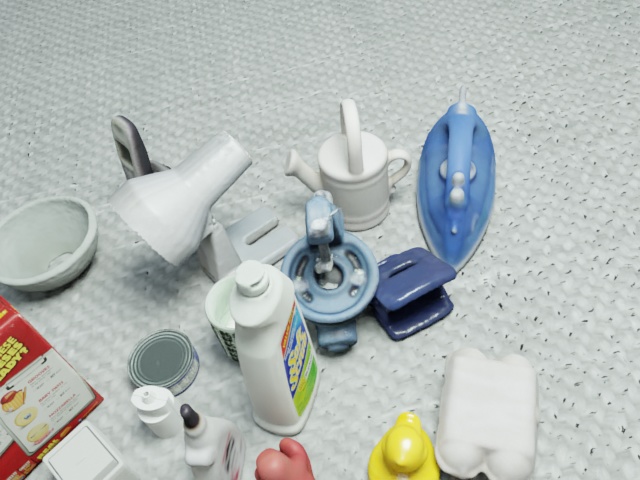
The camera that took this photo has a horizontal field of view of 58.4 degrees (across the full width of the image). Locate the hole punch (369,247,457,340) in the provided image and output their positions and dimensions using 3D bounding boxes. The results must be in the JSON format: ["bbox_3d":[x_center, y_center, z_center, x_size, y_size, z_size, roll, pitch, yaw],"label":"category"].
[{"bbox_3d":[0.108,0.057,0.736,0.109,0.091,0.101,-26,52,-13],"label":"hole punch"}]

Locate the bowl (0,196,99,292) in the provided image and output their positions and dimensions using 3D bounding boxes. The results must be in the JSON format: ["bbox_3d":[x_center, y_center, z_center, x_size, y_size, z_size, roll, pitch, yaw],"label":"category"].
[{"bbox_3d":[-0.401,0.017,0.852,0.167,0.075,0.167,-4,51,5],"label":"bowl"}]

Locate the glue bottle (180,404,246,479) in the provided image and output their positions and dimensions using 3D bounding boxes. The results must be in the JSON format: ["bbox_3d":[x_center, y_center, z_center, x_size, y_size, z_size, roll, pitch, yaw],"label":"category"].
[{"bbox_3d":[-0.115,0.211,0.592,0.037,0.173,0.078,-2,51,7],"label":"glue bottle"}]

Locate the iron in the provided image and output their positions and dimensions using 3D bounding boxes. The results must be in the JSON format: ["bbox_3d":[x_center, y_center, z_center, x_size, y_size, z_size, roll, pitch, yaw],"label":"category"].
[{"bbox_3d":[0.195,-0.092,0.810,0.118,0.142,0.258,3,52,11],"label":"iron"}]

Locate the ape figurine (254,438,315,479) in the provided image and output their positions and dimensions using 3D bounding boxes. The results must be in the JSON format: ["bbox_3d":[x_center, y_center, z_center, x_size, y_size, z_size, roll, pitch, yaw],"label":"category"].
[{"bbox_3d":[-0.043,0.247,0.604,0.078,0.092,0.076,-37,55,-20],"label":"ape figurine"}]

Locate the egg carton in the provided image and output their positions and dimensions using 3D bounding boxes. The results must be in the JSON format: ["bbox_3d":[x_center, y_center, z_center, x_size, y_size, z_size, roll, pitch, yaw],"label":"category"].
[{"bbox_3d":[0.185,0.192,0.630,0.107,0.069,0.150,6,53,13],"label":"egg carton"}]

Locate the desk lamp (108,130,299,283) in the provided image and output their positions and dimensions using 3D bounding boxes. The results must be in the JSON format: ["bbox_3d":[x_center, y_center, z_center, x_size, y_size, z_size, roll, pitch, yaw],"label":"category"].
[{"bbox_3d":[-0.149,-0.032,0.765,0.203,0.214,0.117,-35,55,-19],"label":"desk lamp"}]

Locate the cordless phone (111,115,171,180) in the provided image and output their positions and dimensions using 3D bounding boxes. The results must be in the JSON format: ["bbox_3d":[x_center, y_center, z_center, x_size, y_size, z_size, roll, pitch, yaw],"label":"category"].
[{"bbox_3d":[-0.244,-0.085,0.839,0.147,0.185,0.094,31,62,29],"label":"cordless phone"}]

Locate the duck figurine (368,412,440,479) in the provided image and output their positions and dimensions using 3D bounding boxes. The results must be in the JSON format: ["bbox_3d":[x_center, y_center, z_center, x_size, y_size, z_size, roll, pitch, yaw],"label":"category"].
[{"bbox_3d":[0.088,0.233,0.601,0.077,0.086,0.104,7,53,14],"label":"duck figurine"}]

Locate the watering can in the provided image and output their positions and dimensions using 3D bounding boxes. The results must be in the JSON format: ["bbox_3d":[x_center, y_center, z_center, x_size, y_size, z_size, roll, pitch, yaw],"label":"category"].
[{"bbox_3d":[0.039,-0.108,0.811,0.173,0.194,0.100,-24,52,-11],"label":"watering can"}]

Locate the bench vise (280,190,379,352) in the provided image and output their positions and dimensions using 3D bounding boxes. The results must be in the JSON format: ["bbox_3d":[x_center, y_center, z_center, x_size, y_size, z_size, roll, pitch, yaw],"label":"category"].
[{"bbox_3d":[-0.005,0.007,0.709,0.121,0.220,0.207,-21,52,-9],"label":"bench vise"}]
